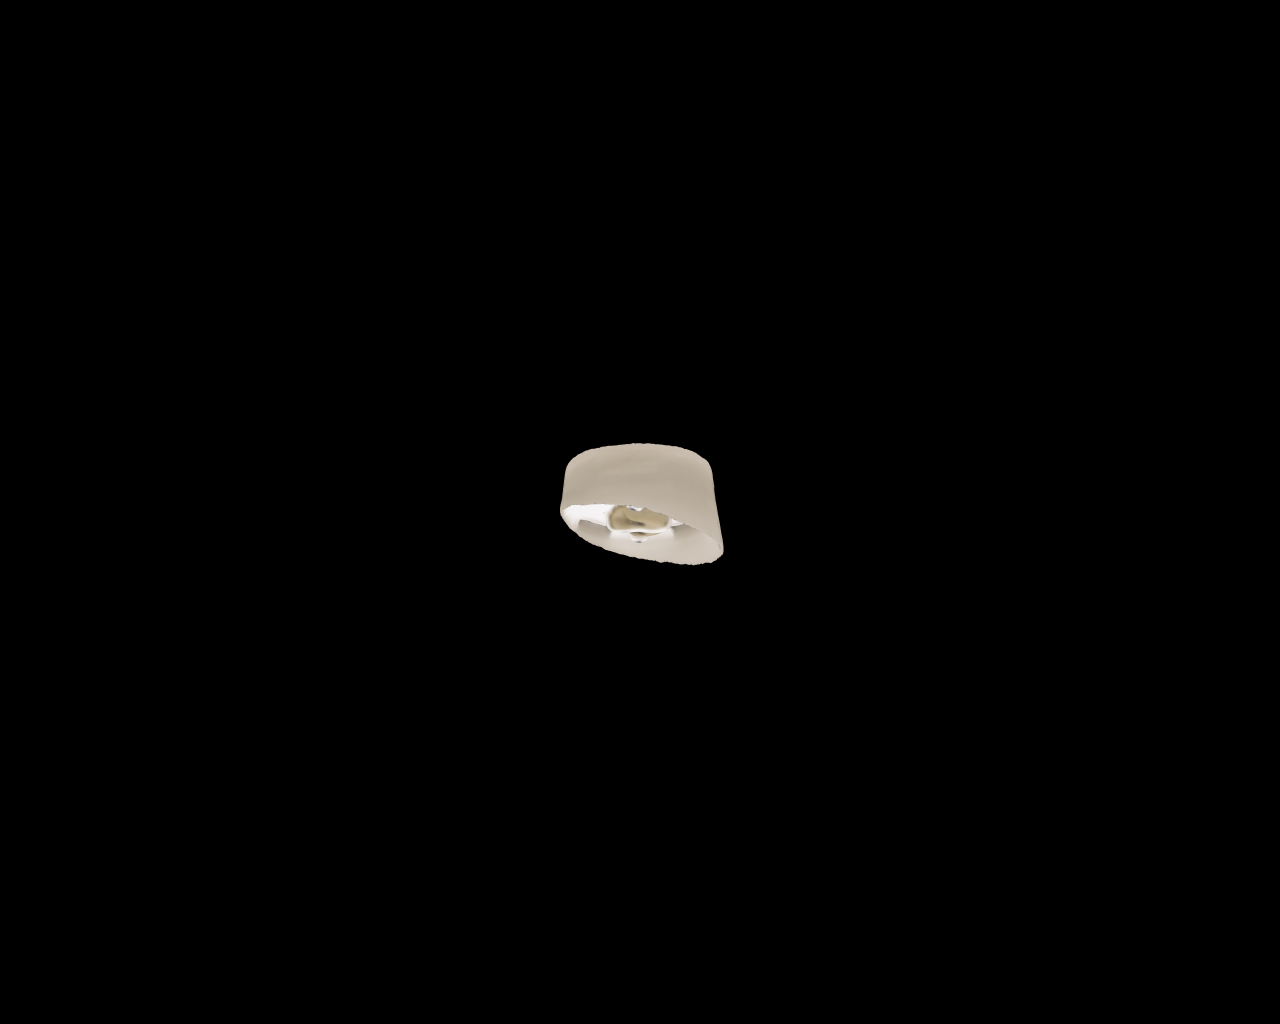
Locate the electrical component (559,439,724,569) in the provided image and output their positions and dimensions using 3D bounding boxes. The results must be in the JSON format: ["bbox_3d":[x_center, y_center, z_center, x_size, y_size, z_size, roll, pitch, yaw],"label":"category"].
[{"bbox_3d":[0.001,-0.003,0.650,0.099,0.064,0.099,0,-20,0],"label":"electrical component"}]
